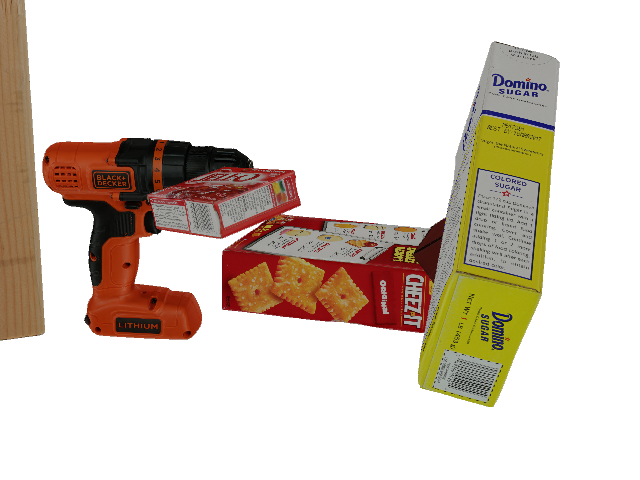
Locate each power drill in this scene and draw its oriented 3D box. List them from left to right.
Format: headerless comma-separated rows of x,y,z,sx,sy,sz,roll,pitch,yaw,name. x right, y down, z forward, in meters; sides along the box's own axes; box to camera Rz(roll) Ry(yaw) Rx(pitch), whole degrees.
-0.149,-0.003,0.961,0.184,0.188,0.057,3,26,7,power drill

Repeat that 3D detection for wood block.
-0.219,-0.049,0.630,0.090,0.206,0.090,-6,25,-22,wood block

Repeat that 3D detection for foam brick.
0.122,0.018,0.854,0.051,0.078,0.053,-32,10,35,foam brick

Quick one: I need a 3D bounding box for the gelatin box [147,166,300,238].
-0.070,-0.030,0.766,0.073,0.030,0.089,-24,20,-35,gelatin box

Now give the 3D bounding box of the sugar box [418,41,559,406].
0.090,-0.013,0.552,0.048,0.176,0.093,15,-42,4,sugar box

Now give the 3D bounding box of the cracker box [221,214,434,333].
0.027,0.031,1.082,0.214,0.072,0.164,6,15,15,cracker box
